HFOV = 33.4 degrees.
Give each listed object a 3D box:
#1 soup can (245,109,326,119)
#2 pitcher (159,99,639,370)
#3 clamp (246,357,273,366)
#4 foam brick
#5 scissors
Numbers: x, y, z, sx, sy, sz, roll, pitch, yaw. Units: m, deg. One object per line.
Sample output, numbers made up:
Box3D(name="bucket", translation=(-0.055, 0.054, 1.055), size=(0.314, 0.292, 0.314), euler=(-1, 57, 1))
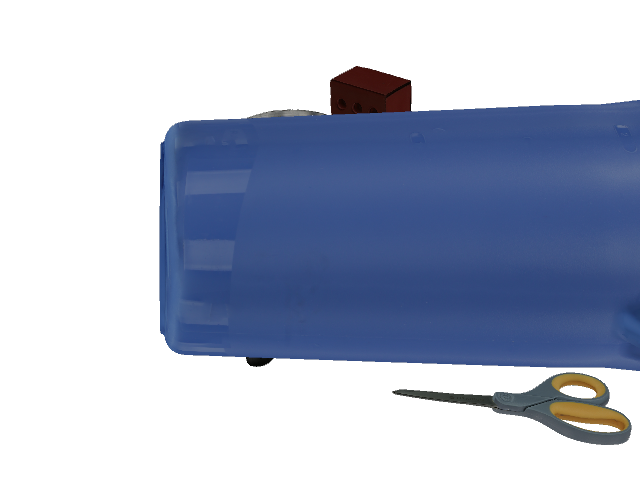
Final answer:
Box3D(name="soup can", translation=(-0.023, -0.038, 0.783), size=(0.068, 0.102, 0.068), euler=(-1, 23, 0))
Box3D(name="pitcher", translation=(0.045, -0.008, 0.515), size=(0.242, 0.145, 0.149), euler=(0, -7, -8))
Box3D(name="clamp", translation=(0.002, 0.049, 1.047), size=(0.210, 0.036, 0.164), euler=(-10, 40, -6))
Box3D(name="foam brick", translation=(0.055, -0.153, 1.178), size=(0.078, 0.053, 0.051), euler=(21, 39, 34))
Box3D(name="scissors", translation=(0.170, 0.133, 0.934), size=(0.202, 0.016, 0.096), euler=(13, 29, 11))
